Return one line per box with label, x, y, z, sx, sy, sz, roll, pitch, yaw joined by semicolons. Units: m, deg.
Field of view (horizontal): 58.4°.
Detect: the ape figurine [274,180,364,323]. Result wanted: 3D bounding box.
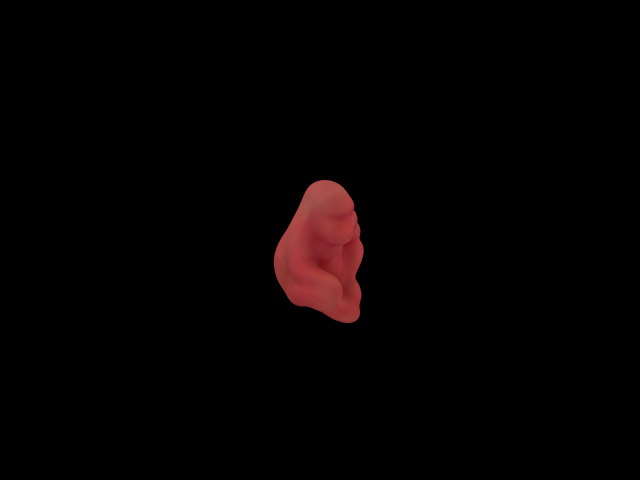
ape figurine;0.004;0.001;0.400;0.076;0.092;0.078;26;45;28
